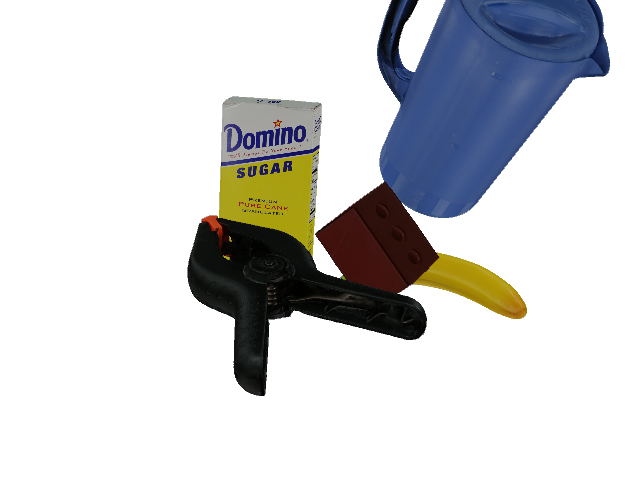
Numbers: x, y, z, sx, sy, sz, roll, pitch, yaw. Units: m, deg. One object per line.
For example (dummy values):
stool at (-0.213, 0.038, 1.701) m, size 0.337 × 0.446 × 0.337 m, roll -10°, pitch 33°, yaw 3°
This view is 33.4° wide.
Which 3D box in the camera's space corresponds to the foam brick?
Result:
foam brick at (0.045, 0.005, 0.847) m, size 0.051 × 0.078 × 0.052 m, roll -34°, pitch 2°, yaw 41°

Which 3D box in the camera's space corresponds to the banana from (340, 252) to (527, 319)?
banana at (0.124, 0.042, 1.113) m, size 0.198 × 0.037 × 0.069 m, roll 9°, pitch 48°, yaw 23°

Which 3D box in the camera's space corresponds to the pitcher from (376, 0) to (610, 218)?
pitcher at (0.130, -0.135, 0.958) m, size 0.144 × 0.149 × 0.243 m, roll -6°, pitch -32°, yaw -24°

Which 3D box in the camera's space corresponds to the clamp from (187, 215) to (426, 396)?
clamp at (-0.035, 0.034, 0.635) m, size 0.120 × 0.039 × 0.172 m, roll -16°, pitch 30°, yaw -39°

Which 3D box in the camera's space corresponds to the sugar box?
sugar box at (-0.051, -0.048, 1.042) m, size 0.093 × 0.176 × 0.048 m, roll 5°, pitch 17°, yaw 9°
